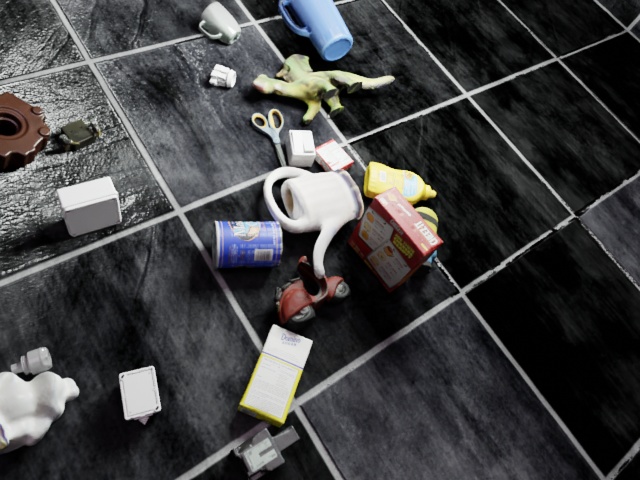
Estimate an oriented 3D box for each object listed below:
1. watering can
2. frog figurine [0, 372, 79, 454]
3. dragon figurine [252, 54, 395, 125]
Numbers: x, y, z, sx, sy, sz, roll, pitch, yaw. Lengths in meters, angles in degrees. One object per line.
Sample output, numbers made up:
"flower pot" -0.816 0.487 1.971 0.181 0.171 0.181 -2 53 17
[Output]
"watering can" 0.004 -0.061 1.204 0.225 0.101 0.354 -14 51 -22
"frog figurine" -0.511 0.282 0.885 0.138 0.121 0.160 37 21 16
"dragon figurine" -0.005 -0.464 1.463 0.415 0.119 0.246 -26 63 -31
